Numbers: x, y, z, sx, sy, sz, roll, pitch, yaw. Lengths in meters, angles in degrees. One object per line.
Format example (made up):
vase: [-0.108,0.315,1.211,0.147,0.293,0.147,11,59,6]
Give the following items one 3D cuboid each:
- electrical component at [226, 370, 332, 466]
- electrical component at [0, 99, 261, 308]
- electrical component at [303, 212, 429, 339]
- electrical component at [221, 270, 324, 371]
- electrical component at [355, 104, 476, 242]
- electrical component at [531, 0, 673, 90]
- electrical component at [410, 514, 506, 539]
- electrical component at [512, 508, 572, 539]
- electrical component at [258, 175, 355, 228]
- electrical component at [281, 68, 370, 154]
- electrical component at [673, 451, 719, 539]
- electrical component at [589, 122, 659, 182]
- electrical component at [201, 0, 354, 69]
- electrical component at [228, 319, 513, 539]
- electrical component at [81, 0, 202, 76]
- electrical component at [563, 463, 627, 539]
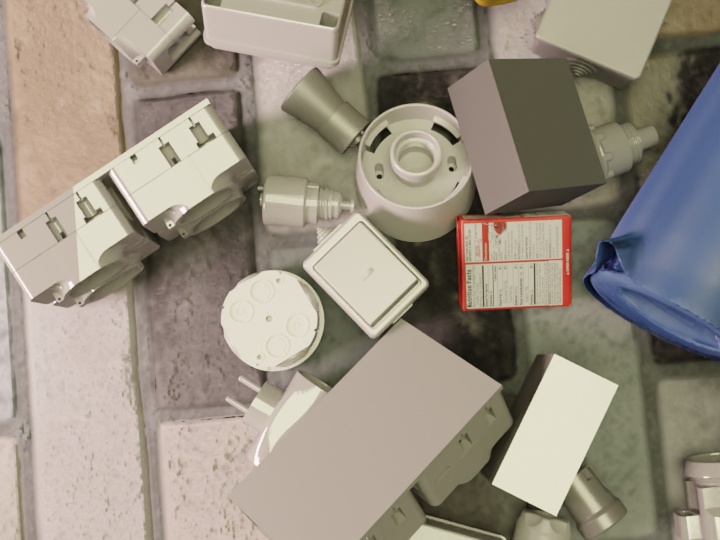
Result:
electrical component: [-0.065,0.112,0.835,0.079,0.044,0.077,32,91,0]
electrical component: [-0.170,-0.043,0.821,0.186,0.105,0.060,-34,85,-2]
electrical component: [0.000,0.000,0.838,0.062,0.061,0.096,-44,86,-3]
electrical component: [-0.069,0.039,0.840,0.080,0.051,0.080,0,85,1]
electrical component: [0.044,-0.079,0.855,0.099,0.064,0.099,-1,72,2]
electrical component: [0.193,-0.201,0.859,0.100,0.048,0.099,23,86,2]
electrical component: [0.050,0.245,0.819,0.109,0.056,0.108,15,86,2]
electrical component: [0.137,0.218,0.828,0.043,0.043,0.062,14,87,2]
electrical component: [-0.044,-0.053,0.853,0.078,0.040,0.040,4,85,1]
electrical component: [-0.025,-0.124,0.860,0.065,0.044,0.044,41,87,-1]
electrical component: [0.279,0.171,0.823,0.078,0.058,0.057,-6,88,0]
electrical component: [0.205,-0.097,0.853,0.062,0.048,0.048,-19,85,-8]
electrical component: [-0.060,-0.223,0.844,0.109,0.056,0.108,11,65,2]
electrical component: [0.012,0.140,0.790,0.186,0.060,0.105,-45,49,-15]
electrical component: [-0.182,-0.204,0.862,0.089,0.050,0.055,42,87,4]
electrical component: [0.177,0.179,0.833,0.040,0.040,0.046,-35,80,-2]
